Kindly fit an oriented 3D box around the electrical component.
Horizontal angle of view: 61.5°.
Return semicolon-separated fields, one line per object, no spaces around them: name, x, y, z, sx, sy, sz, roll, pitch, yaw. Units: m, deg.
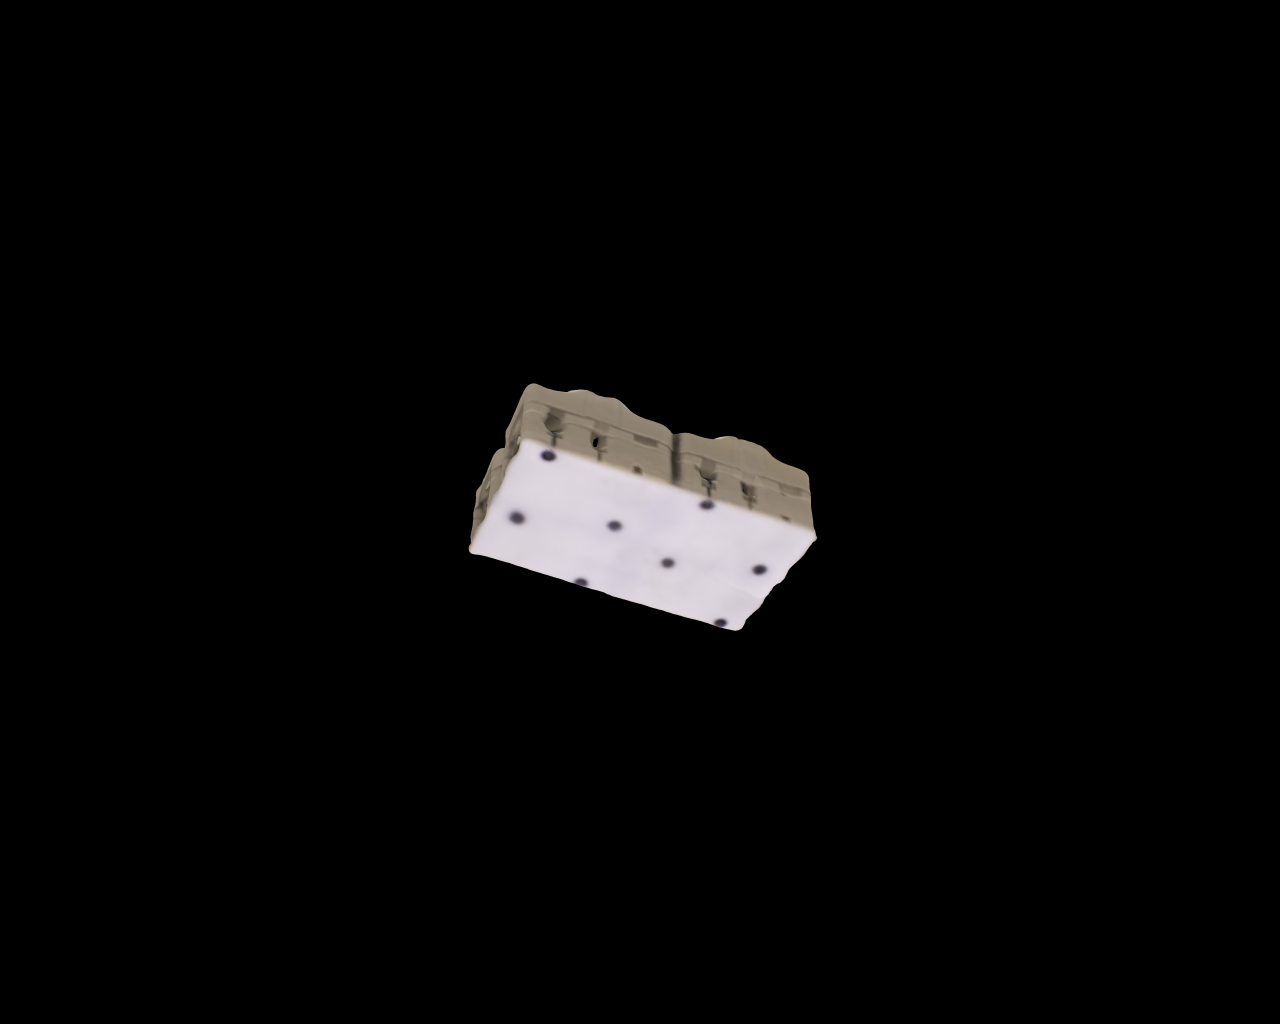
electrical component;0.001;-0.003;0.650;0.186;0.060;0.105;17;-48;-16
